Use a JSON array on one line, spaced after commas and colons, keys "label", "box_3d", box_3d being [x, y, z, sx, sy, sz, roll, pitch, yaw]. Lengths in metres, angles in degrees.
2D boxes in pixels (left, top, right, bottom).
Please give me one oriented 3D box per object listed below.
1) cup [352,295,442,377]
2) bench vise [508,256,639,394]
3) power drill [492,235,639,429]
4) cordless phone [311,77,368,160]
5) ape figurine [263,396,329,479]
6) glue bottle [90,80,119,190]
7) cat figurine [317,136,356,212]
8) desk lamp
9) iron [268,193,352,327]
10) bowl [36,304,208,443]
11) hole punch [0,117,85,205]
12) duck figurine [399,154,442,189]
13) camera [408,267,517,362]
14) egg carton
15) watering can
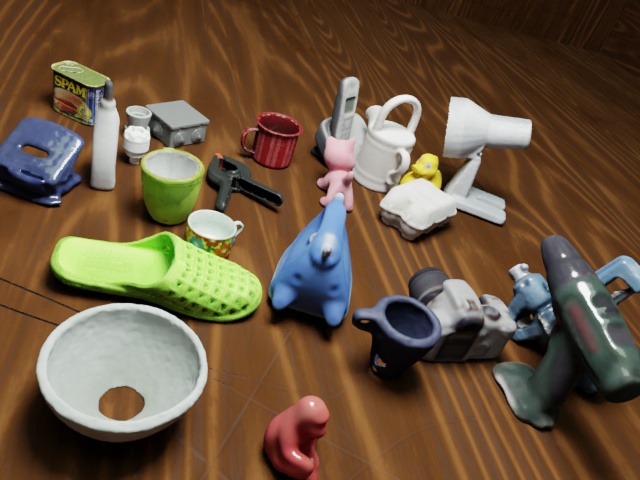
[{"label": "cup", "box_3d": [0.090, 0.133, 0.755, 0.118, 0.095, 0.091, 11, 36, -12]}, {"label": "bench vise", "box_3d": [0.371, 0.094, 0.834, 0.207, 0.220, 0.122, 32, 37, 18]}, {"label": "power drill", "box_3d": [0.317, 0.136, 0.761, 0.076, 0.208, 0.229, 4, 38, -21]}, {"label": "cordless phone", "box_3d": [0.065, -0.249, 1.183, 0.094, 0.185, 0.148, 34, 37, 20]}, {"label": "ape figurine", "box_3d": [-0.017, 0.203, 0.610, 0.076, 0.092, 0.078, 31, 36, 16]}, {"label": "glue bottle", "box_3d": [-0.332, -0.167, 0.889, 0.037, 0.173, 0.078, 4, 38, -21]}, {"label": "cat figurine", "box_3d": [0.040, -0.136, 1.076, 0.067, 0.118, 0.127, 7, 37, -17]}, {"label": "desk lamp", "box_3d": [0.326, -0.171, 1.177, 0.203, 0.213, 0.118, 21, 35, 2]}, {"label": "iron", "box_3d": [0.008, 0.003, 0.851, 0.118, 0.141, 0.258, 17, 35, -3]}, {"label": "bowl", "box_3d": [-0.207, 0.150, 0.605, 0.167, 0.075, 0.167, 13, 35, -9]}, {"label": "hole punch", "box_3d": [-0.417, -0.119, 0.854, 0.108, 0.091, 0.101, 20, 35, 1]}, {"label": "duck figurine", "box_3d": [0.221, -0.140, 1.197, 0.105, 0.086, 0.077, -14, 47, -39]}, {"label": "camera", "box_3d": [0.199, 0.099, 0.849, 0.143, 0.101, 0.136, 4, 38, -22]}, {"label": "egg carton", "box_3d": [0.186, -0.060, 1.087, 0.107, 0.069, 0.151, 39, 39, 26]}, {"label": "watering can", "box_3d": [0.135, -0.206, 1.149, 0.101, 0.194, 0.172, -19, 50, -42]}]
